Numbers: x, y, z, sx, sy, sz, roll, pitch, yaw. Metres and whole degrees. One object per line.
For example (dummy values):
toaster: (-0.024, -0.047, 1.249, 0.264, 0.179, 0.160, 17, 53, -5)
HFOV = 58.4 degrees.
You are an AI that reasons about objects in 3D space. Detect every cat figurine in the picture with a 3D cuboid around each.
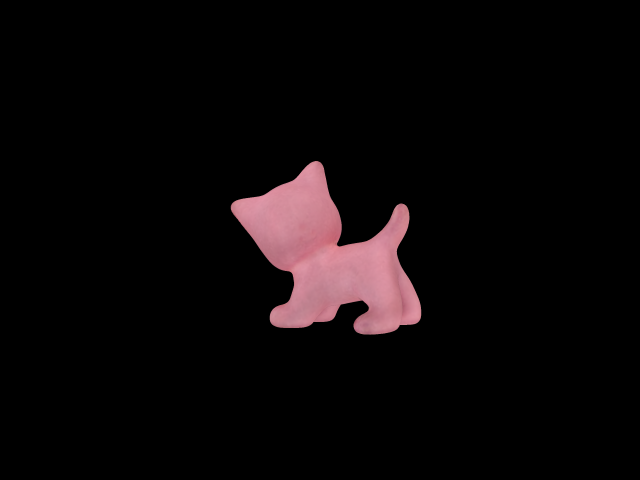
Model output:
cat figurine: (0.004, 0.001, 0.400, 0.127, 0.118, 0.067, 0, 0, 24)
